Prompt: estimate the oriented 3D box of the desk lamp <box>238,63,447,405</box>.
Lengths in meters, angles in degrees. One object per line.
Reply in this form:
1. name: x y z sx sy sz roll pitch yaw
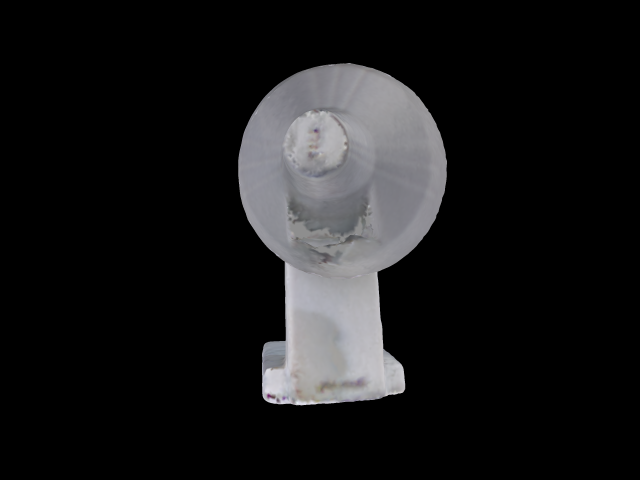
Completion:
1. desk lamp: 0.004 0.001 0.400 0.118 0.213 0.203 0 0 -7
